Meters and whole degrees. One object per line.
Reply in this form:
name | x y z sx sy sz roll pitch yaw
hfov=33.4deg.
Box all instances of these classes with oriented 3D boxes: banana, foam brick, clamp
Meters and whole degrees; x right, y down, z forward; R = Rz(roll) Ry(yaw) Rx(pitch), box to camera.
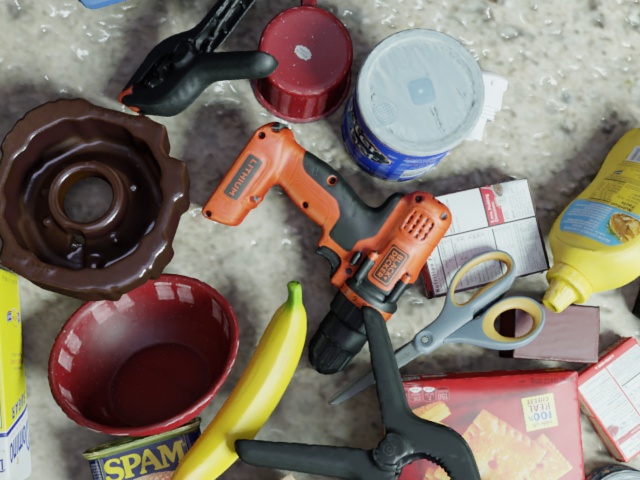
banana | -0.061 0.127 0.885 0.037 0.069 0.198 23 80 35
foam brick | 0.202 0.081 0.942 0.078 0.053 0.051 5 84 -4
clamp | -0.103 -0.165 0.920 0.172 0.039 0.120 -18 49 31
clamp | 0.045 0.172 0.836 0.164 0.036 0.210 -40 66 -8

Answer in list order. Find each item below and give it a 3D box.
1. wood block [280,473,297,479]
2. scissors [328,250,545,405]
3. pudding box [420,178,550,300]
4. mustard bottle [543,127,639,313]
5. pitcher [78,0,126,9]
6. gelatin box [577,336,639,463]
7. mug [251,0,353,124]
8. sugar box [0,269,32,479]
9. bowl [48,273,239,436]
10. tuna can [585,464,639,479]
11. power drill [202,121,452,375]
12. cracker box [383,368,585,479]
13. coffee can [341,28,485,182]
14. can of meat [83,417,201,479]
wood block | -0.075 0.295 0.872 0.206 0.090 0.091 -36 66 -6
scissors | 0.108 0.092 0.893 0.096 0.016 0.201 38 73 18
pudding box | 0.140 -0.002 0.954 0.113 0.039 0.090 -12 87 -3
mustard bottle | 0.256 -0.013 0.925 0.191 0.096 0.058 -48 129 -15
pitcher | -0.107 -0.282 0.917 0.243 0.149 0.145 -20 86 -2
gelatin box | 0.272 0.142 0.952 0.073 0.030 0.089 -35 87 -8
mug | -0.013 -0.167 0.939 0.093 0.081 0.117 8 84 -3
sugar box | -0.273 0.115 0.888 0.048 0.093 0.176 -8 86 -5
bowl | -0.142 0.106 0.894 0.162 0.055 0.162 -6 48 7
tuna can | 0.267 0.243 0.939 0.086 0.034 0.086 0 84 -4
power drill | -0.006 0.001 0.925 0.187 0.057 0.184 35 100 3
cracker box | 0.140 0.220 0.914 0.164 0.072 0.214 -2 85 -3
coffee can | 0.075 -0.111 0.909 0.102 0.140 0.103 0 84 -4
can of meat | -0.140 0.206 0.906 0.102 0.057 0.084 -15 88 -5
